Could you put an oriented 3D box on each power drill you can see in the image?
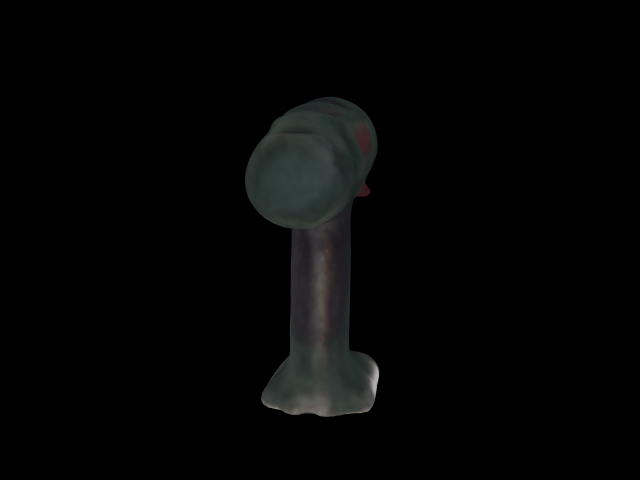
[{"bbox_3d":[0.004,0.001,0.400,0.075,0.208,0.230,1,5,8],"label":"power drill"}]
